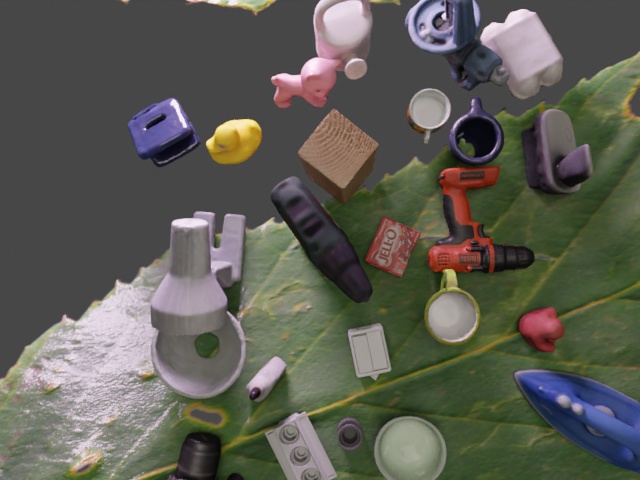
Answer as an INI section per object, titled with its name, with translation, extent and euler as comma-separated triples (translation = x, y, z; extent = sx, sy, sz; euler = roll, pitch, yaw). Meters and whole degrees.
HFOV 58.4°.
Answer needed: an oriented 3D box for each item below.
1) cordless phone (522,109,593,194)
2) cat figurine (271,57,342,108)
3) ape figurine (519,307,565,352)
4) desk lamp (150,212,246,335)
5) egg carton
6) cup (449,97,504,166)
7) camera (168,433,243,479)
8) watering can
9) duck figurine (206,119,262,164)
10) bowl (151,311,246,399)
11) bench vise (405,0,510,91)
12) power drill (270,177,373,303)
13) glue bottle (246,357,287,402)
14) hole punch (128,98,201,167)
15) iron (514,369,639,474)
[cordless phone]
translation = 0.411, -0.154, 0.950
extent = 0.094, 0.185, 0.148
euler = -10, 87, 2
[cat figurine]
translation = -0.024, -0.281, 1.007
extent = 0.127, 0.118, 0.067
euler = -3, 87, 2
[ape figurine]
translation = 0.388, 0.153, 0.982
extent = 0.076, 0.092, 0.078
euler = 24, 88, 4
[desk lamp]
translation = -0.200, 0.046, 0.949
extent = 0.118, 0.213, 0.203
euler = 4, 87, 3
[egg carton]
translation = 0.360, -0.330, 1.019
extent = 0.107, 0.069, 0.150
euler = -30, 86, 1
[cup]
translation = 0.265, -0.182, 1.002
extent = 0.091, 0.095, 0.118
euler = -1, 87, 2
[camera]
translation = -0.201, 0.414, 0.987
extent = 0.143, 0.101, 0.137
euler = 12, 88, 3
[watering can]
translation = 0.043, -0.361, 0.970
extent = 0.101, 0.194, 0.173
euler = -36, 86, 0
[duck figurine]
translation = -0.157, -0.182, 1.023
extent = 0.104, 0.086, 0.077
euler = -29, 86, 1
[bowl]
translation = -0.207, 0.189, 1.012
extent = 0.167, 0.075, 0.167
euler = 0, 87, 2
[bench vise]
translation = 0.242, -0.354, 0.949
extent = 0.207, 0.220, 0.121
euler = 27, 88, 4
[power drill]
translation = 0.009, 0.003, 0.946
extent = 0.075, 0.208, 0.229
euler = -38, 86, 0
[glue bottle]
translation = -0.097, 0.241, 0.956
extent = 0.037, 0.173, 0.078
euler = 40, 89, 4
[hole punch]
translation = -0.286, -0.196, 1.026
extent = 0.108, 0.091, 0.101
euler = -30, 86, 1
[iron]
translation = 0.455, 0.296, 0.948
extent = 0.258, 0.141, 0.119
euler = 27, 88, 3
